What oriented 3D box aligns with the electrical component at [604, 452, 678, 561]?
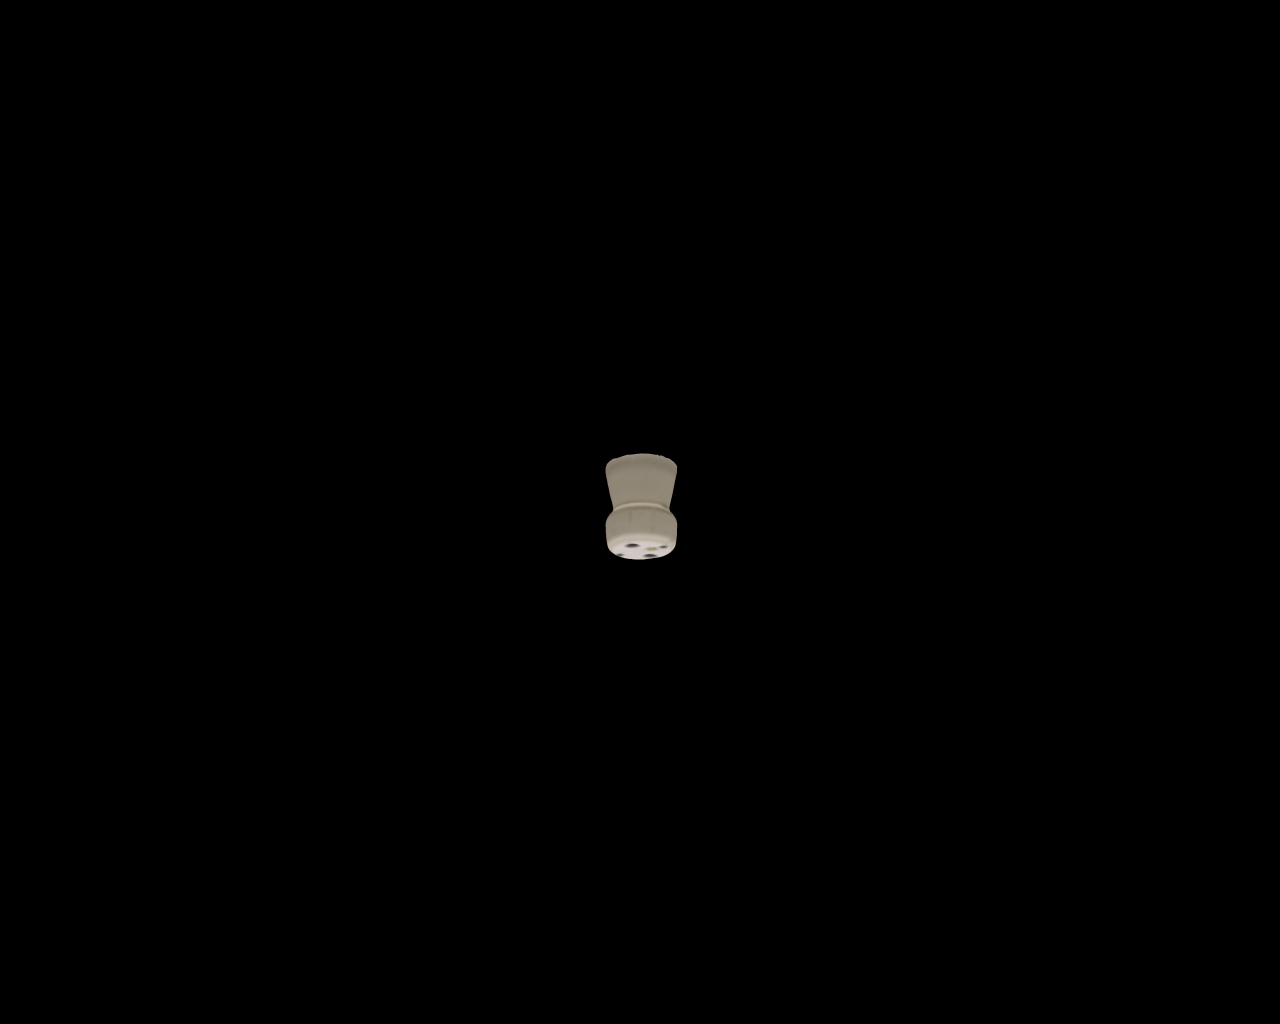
[{"bbox_3d":[0.001,-0.003,0.650,0.045,0.055,0.044,0,-20,0],"label":"electrical component"}]
